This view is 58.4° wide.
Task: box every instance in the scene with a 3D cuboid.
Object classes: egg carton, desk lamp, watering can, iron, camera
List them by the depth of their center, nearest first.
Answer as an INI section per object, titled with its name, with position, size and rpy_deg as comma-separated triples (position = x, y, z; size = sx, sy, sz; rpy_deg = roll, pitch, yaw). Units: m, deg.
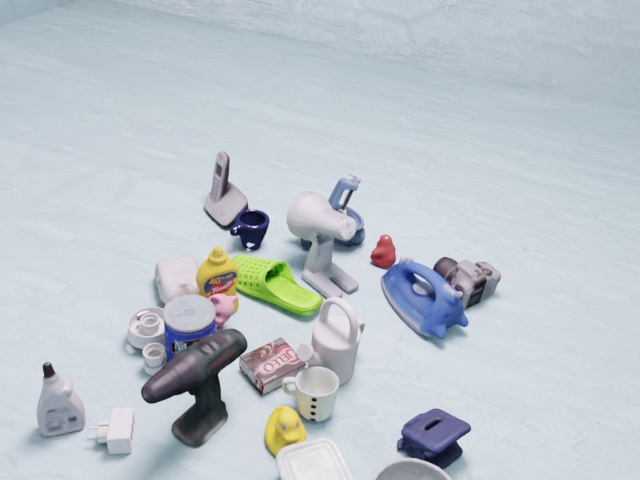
[watering can]
position = 0.029, 0.204, 1.170
size = 0.100, 0.194, 0.173
rpy_deg = 20, 38, 16
[egg carton]
position = -0.332, 0.098, 1.353
size = 0.107, 0.069, 0.150
rpy_deg = -9, 40, -22
[iron]
position = 0.241, 0.115, 1.375
size = 0.119, 0.141, 0.257
rpy_deg = -20, 44, -32
[desk lamp]
position = 0.013, 0.005, 1.420
size = 0.118, 0.213, 0.202
rpy_deg = -25, 47, -36
[camera]
position = 0.369, 0.089, 1.467
size = 0.143, 0.101, 0.136
rpy_deg = -20, 44, -32

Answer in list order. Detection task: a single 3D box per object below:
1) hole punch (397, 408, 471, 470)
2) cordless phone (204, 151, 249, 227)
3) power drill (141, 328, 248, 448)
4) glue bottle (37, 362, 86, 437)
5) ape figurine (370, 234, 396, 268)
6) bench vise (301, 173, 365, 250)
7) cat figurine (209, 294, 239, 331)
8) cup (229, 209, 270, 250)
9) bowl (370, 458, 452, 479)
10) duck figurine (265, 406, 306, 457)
[hole punch]
position = 0.212, 0.365, 1.073
size = 0.109, 0.091, 0.100
rpy_deg = -20, 44, -32
[cordless phone]
position = -0.258, -0.142, 1.593
size = 0.094, 0.185, 0.147
rpy_deg = -22, 45, -34
[power drill]
position = -0.219, 0.268, 1.025
size = 0.075, 0.208, 0.230
rpy_deg = 25, 40, 23
[glue bottle]
position = -0.461, 0.275, 1.002
size = 0.078, 0.173, 0.037
rpy_deg = -7, 38, -18
[ape figurine]
position = 0.172, 0.023, 1.527
size = 0.078, 0.092, 0.076
rpy_deg = -10, 40, -22
[bench vise]
position = 0.033, -0.070, 1.520
size = 0.208, 0.220, 0.121
rpy_deg = -12, 40, -25
[cat figurine]
position = -0.242, 0.158, 1.247
size = 0.128, 0.118, 0.067
rpy_deg = 1, 37, -9
[cup]
position = -0.190, -0.016, 1.512
size = 0.091, 0.095, 0.118
rpy_deg = 33, 43, 30
[bowl]
position = 0.153, 0.456, 0.953
size = 0.167, 0.075, 0.167
rpy_deg = 5, 36, -4
[duck figurine]
position = -0.062, 0.343, 1.057
size = 0.078, 0.086, 0.104
rpy_deg = -6, 38, -18
